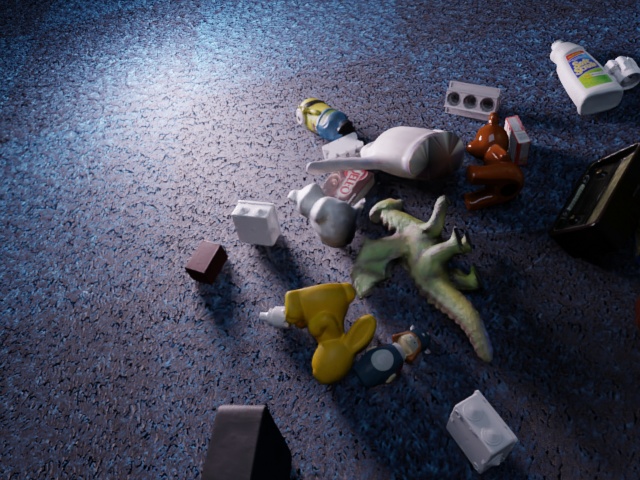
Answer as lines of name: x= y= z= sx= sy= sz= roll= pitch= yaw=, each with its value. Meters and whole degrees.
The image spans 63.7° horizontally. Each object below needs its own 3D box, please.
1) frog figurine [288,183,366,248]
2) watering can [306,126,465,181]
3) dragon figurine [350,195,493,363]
frog figurine: x=0.003 y=-0.054 z=1.080 sx=0.159 sy=0.137 sz=0.123 roll=16 pitch=87 yaw=2
watering can: x=0.162 y=-0.182 z=1.128 sx=0.350 sy=0.102 sz=0.226 roll=-22 pitch=26 yaw=-25
dragon figurine: x=0.176 y=0.059 z=1.003 sx=0.241 sy=0.120 sz=0.420 roll=-18 pitch=48 yaw=21
